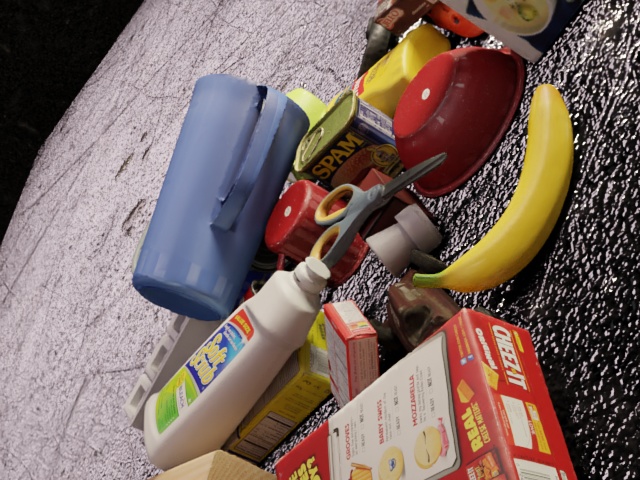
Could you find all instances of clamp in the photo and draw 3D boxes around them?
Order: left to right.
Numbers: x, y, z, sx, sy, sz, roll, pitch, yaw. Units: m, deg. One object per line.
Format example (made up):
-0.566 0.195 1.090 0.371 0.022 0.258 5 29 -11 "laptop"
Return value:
0.074 -0.246 1.250 0.120 0.039 0.171 51 -123 -80 "clamp"

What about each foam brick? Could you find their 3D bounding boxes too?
0.064 -0.023 0.998 0.051 0.053 0.078 -56 22 14 "foam brick"

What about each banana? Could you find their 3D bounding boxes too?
0.150 -0.031 0.808 0.197 0.070 0.037 -55 -9 -15 "banana"

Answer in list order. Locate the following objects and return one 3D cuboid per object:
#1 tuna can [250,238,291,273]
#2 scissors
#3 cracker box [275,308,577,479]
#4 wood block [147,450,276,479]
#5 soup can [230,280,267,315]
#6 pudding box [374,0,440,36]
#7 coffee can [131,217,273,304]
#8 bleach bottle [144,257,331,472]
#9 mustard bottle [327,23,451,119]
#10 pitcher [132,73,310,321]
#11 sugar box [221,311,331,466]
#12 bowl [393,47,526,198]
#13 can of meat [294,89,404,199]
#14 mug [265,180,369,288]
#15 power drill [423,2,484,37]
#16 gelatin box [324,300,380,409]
-0.064 -0.005 1.213 0.086 0.086 0.034 -63 24 -7 "tuna can"
0.042 -0.021 0.950 0.202 0.016 0.096 -9 58 63 "scissors"
0.066 0.173 0.700 0.214 0.072 0.164 -46 39 34 "cracker box"
-0.119 0.270 0.990 0.207 0.090 0.090 -33 34 50 "wood block"
-0.070 0.102 1.120 0.102 0.068 0.068 -54 23 17 "soup can"
0.105 -0.275 1.090 0.114 0.039 0.090 -32 39 49 "pudding box"
-0.137 0.026 1.259 0.103 0.140 0.103 -47 25 31 "coffee can"
-0.075 0.110 1.004 0.251 0.068 0.102 -51 25 23 "bleach bottle"
0.059 -0.153 1.158 0.192 0.058 0.096 -34 25 49 "mustard bottle"
-0.104 -0.045 1.115 0.145 0.149 0.242 10 70 24 "pitcher"
-0.049 0.153 1.043 0.176 0.048 0.093 -50 25 33 "sugar box"
0.118 -0.123 1.000 0.162 0.055 0.162 -47 26 31 "bowl"
0.037 -0.092 1.100 0.102 0.083 0.057 -43 28 37 "can of meat"
-0.007 0.001 1.085 0.093 0.081 0.117 -9 55 63 "mug"
0.167 -0.307 1.118 0.188 0.057 0.184 -59 25 12 "power drill"
0.029 0.105 0.895 0.073 0.030 0.089 -126 29 -67 "gelatin box"
